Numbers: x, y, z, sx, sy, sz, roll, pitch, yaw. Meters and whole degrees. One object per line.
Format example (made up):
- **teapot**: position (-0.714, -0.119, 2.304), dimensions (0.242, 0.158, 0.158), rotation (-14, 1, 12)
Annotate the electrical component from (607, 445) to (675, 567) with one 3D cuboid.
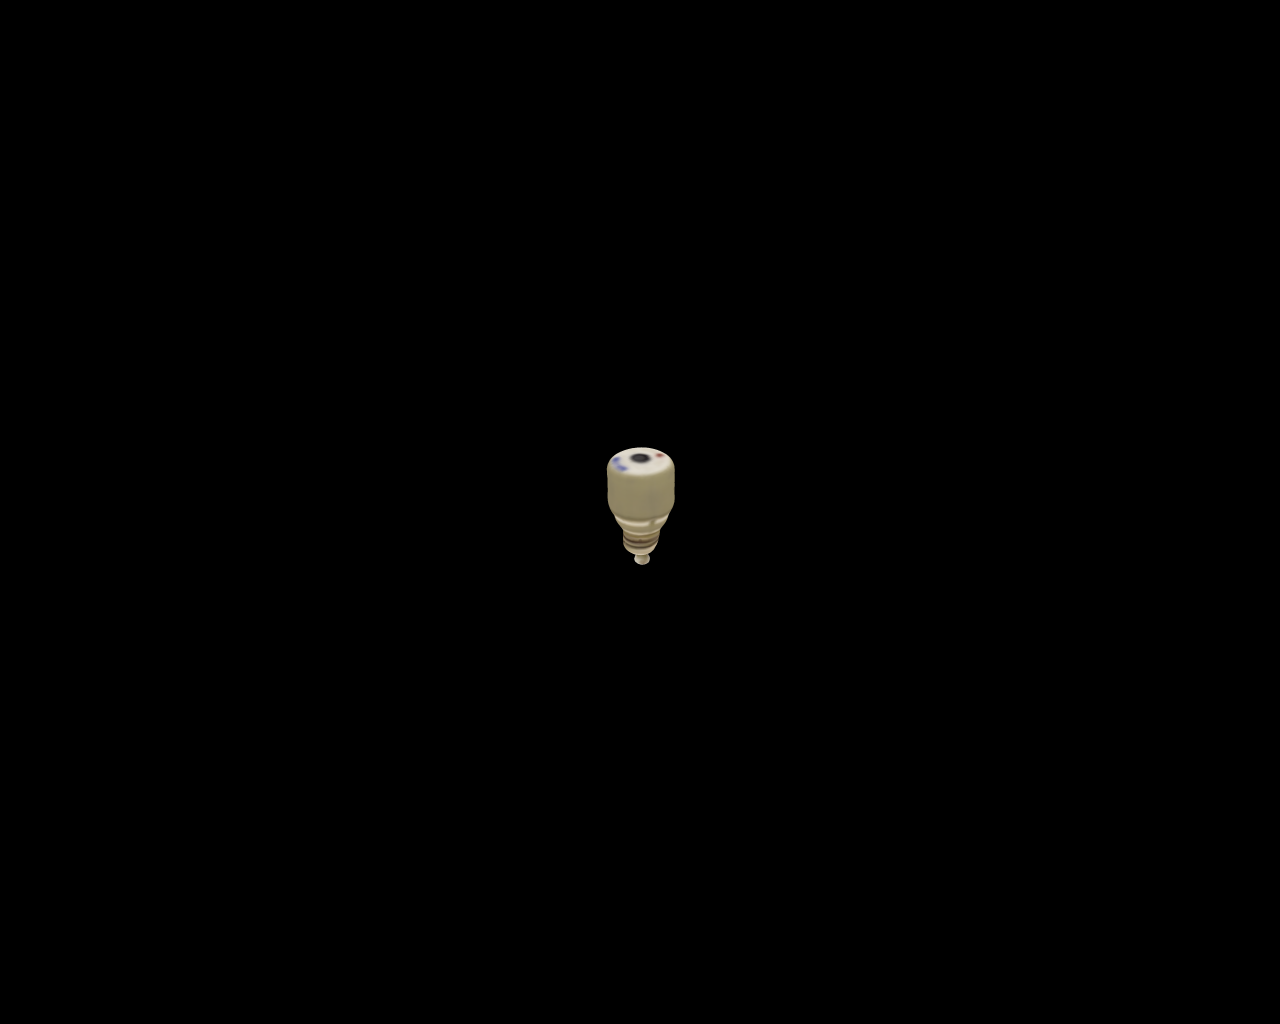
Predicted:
- **electrical component**: position (0.001, -0.003, 0.650), dimensions (0.040, 0.078, 0.040), rotation (0, 30, 0)
